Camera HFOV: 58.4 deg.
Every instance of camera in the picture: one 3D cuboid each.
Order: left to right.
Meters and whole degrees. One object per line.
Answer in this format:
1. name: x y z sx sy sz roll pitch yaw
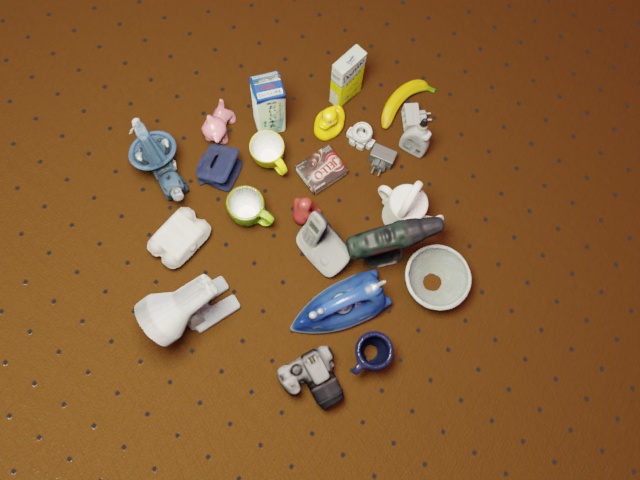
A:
1. camera: -0.014 0.336 1.354 0.143 0.101 0.137 -28 79 -10

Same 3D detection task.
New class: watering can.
1. watering can: 0.225 -0.086 1.427 0.173 0.194 0.101 13 75 0

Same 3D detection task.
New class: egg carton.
1. egg carton: -0.351 -0.005 1.436 0.107 0.069 0.150 38 77 6

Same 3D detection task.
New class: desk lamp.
1. desk lamp: -0.303 0.152 1.325 0.203 0.213 0.118 -33 80 -10

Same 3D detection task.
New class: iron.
1. iron: 0.047 0.158 1.382 0.258 0.141 0.118 -24 78 -9

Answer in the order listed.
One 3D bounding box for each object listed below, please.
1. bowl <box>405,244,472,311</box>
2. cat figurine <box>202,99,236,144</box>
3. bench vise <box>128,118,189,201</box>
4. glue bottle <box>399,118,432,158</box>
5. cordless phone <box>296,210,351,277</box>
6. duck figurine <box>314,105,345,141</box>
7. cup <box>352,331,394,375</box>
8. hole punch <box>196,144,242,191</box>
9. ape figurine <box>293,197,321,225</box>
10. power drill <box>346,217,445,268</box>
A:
1. bowl: 0.290 0.099 1.446 0.167 0.075 0.167 1 76 -3
2. cat figurine: -0.268 -0.305 1.492 0.067 0.118 0.128 14 75 0
3. bench vise: -0.389 -0.204 1.406 0.207 0.220 0.121 41 77 7
4. glue bottle: 0.256 -0.273 1.486 0.078 0.173 0.037 31 76 5
5. cordless phone: 0.013 0.005 1.396 0.094 0.185 0.147 -42 81 -12
6. duck figurine: 0.027 -0.326 1.531 0.077 0.086 0.105 35 77 6
7. cup: 0.117 0.279 1.379 0.091 0.095 0.118 42 77 7
8. hole punch: -0.264 -0.191 1.477 0.101 0.091 0.109 21 76 2
9. ape figurine: -0.037 -0.081 1.462 0.076 0.092 0.078 -39 81 -11
10. power drill: 0.173 0.005 1.393 0.229 0.208 0.075 -14 77 -7
